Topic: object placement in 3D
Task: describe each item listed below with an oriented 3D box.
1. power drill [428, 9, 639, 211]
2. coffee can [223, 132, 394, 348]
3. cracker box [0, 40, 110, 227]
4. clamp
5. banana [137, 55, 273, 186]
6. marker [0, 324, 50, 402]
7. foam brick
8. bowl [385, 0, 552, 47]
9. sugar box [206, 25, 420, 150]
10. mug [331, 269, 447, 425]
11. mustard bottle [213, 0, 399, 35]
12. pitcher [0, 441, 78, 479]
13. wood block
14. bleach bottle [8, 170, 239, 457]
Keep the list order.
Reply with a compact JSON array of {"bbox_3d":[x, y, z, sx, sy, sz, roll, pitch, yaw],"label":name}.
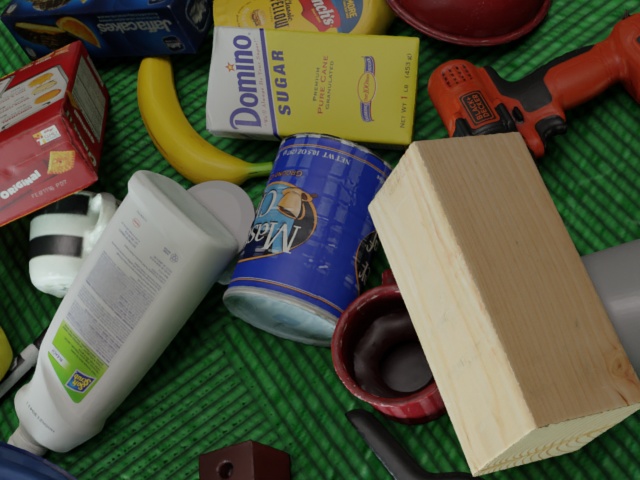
[{"bbox_3d":[0.196,-0.093,0.829,0.187,0.057,0.184,-20,54,-4],"label":"power drill"},{"bbox_3d":[-0.006,0.001,0.843,0.103,0.102,0.140,11,69,21],"label":"coffee can"},{"bbox_3d":[-0.270,-0.083,0.924,0.164,0.072,0.214,-25,27,4],"label":"cracker box"},{"bbox_3d":[0.068,0.207,0.763,0.172,0.039,0.120,23,85,27],"label":"clamp"},{"bbox_3d":[-0.122,-0.104,0.968,0.069,0.037,0.198,-29,61,-23],"label":"banana"},{"bbox_3d":[-0.264,0.117,0.915,0.121,0.020,0.020,-45,62,-7],"label":"marker"},{"bbox_3d":[-0.054,0.196,0.788,0.053,0.051,0.078,-22,58,26],"label":"foam brick"},{"bbox_3d":[0.129,-0.245,0.914,0.162,0.055,0.162,3,62,-5],"label":"bowl"},{"bbox_3d":[-0.006,-0.129,0.906,0.176,0.048,0.093,4,88,6],"label":"sugar box"},{"bbox_3d":[0.062,0.078,0.798,0.093,0.081,0.117,-13,63,11],"label":"mug"},{"bbox_3d":[0.003,-0.201,0.960,0.192,0.058,0.096,-14,65,9],"label":"mustard bottle"},{"bbox_3d":[-0.253,0.278,0.761,0.149,0.144,0.243,28,90,49],"label":"pitcher"},{"bbox_3d":[0.119,0.039,0.715,0.090,0.090,0.206,-7,63,-26],"label":"wood block"},{"bbox_3d":[-0.175,0.072,0.856,0.103,0.068,0.251,43,102,24],"label":"bleach bottle"}]
